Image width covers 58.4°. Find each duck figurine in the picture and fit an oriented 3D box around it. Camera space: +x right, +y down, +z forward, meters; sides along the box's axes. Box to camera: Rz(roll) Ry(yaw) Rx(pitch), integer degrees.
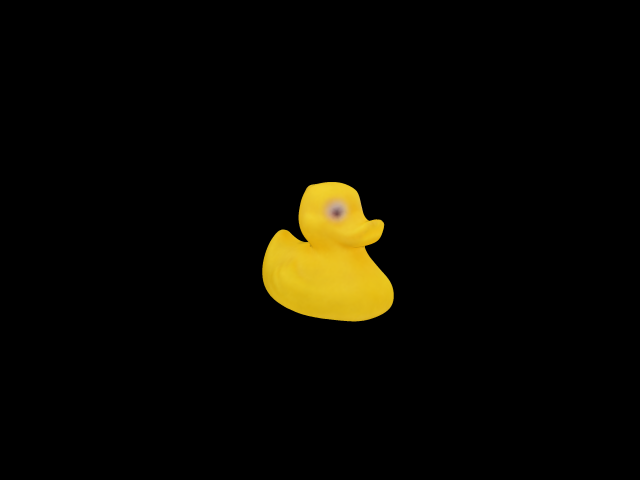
[{"bbox_3d":[0.004,0.001,0.400,0.104,0.086,0.078,14,22,40],"label":"duck figurine"}]
